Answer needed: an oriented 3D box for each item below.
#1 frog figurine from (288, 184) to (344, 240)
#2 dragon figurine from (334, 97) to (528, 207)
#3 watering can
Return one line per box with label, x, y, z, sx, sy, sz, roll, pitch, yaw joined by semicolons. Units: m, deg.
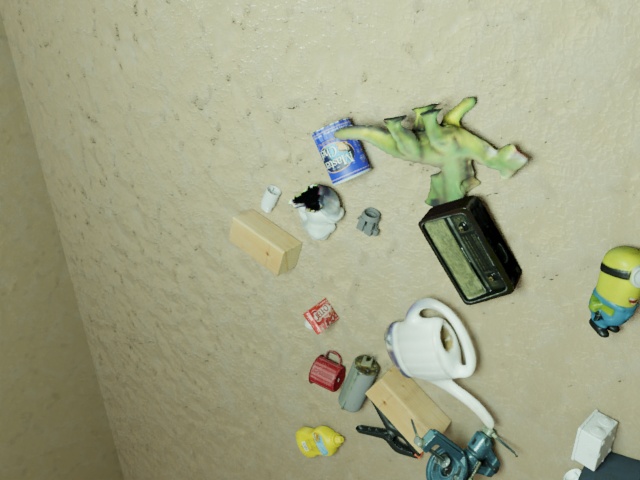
frog figurine;0.004;-0.069;1.378;0.137;0.125;0.156;0;145;30
dragon figurine;0.237;-0.172;1.121;0.409;0.124;0.239;-5;114;37
watering can;0.289;0.308;1.276;0.222;0.105;0.346;-16;97;43
